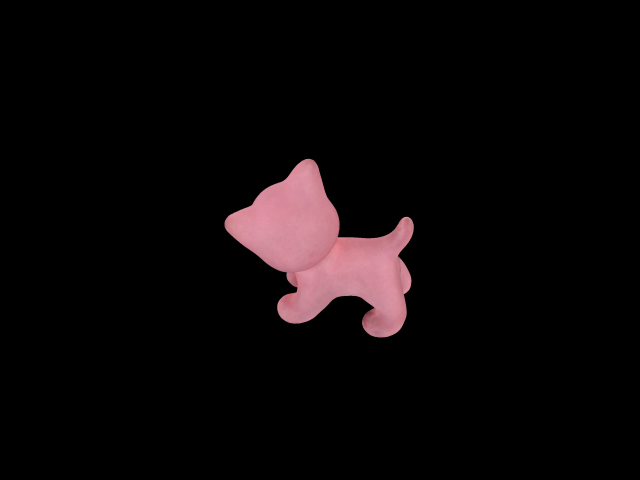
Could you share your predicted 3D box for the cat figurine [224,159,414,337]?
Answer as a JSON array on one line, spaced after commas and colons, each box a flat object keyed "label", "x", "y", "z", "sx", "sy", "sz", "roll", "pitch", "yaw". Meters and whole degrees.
[{"label": "cat figurine", "x": 0.004, "y": 0.001, "z": 0.400, "sx": 0.127, "sy": 0.118, "sz": 0.067, "roll": 5, "pitch": 40, "yaw": 6}]
